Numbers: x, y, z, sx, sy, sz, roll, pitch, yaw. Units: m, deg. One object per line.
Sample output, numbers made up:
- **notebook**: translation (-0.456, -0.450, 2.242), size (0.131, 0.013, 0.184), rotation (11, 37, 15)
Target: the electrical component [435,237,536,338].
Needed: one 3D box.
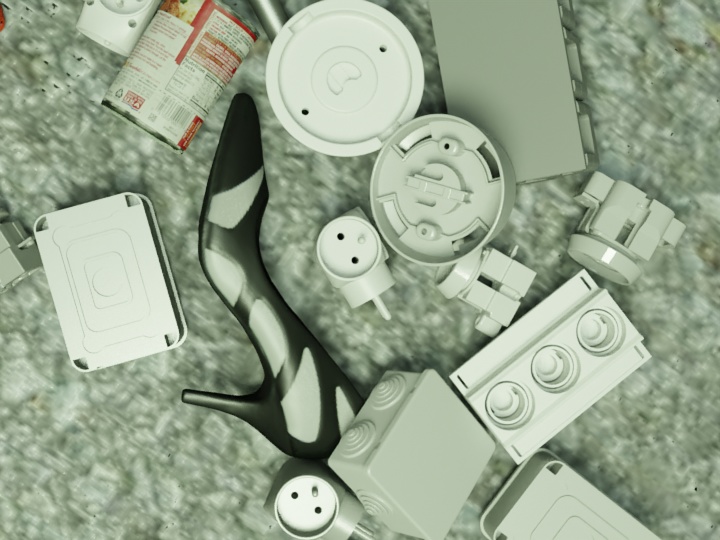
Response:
- **electrical component**: translation (0.088, 0.007, 0.775), size (0.055, 0.048, 0.066), rotation (29, 88, -11)

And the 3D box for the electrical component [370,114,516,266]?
- **electrical component**: translation (0.055, -0.053, 0.717), size (0.099, 0.064, 0.099), rotation (2, 95, 21)

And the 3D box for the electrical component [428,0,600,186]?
- **electrical component**: translation (0.109, -0.136, 0.759), size (0.089, 0.062, 0.150), rotation (-10, 91, 22)

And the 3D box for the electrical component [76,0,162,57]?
- **electrical component**: translation (-0.179, -0.202, 0.755), size (0.079, 0.044, 0.077), rotation (27, 88, -4)

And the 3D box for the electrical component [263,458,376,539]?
- **electrical component**: translation (-0.023, 0.167, 0.751), size (0.079, 0.077, 0.044), rotation (33, 88, -4)

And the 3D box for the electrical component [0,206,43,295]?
- **electrical component**: translation (-0.257, -0.014, 0.748), size (0.066, 0.048, 0.055), rotation (-32, 93, 13)

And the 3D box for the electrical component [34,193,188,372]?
- **electrical component**: translation (-0.172, 0.008, 0.750), size (0.078, 0.057, 0.113), rotation (-16, 91, -4)

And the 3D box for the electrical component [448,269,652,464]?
- **electrical component**: translation (0.133, 0.068, 0.769), size (0.121, 0.063, 0.078), rotation (-38, 93, -3)

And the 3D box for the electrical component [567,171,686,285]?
- **electrical component**: translation (0.186, -0.026, 0.776), size (0.078, 0.058, 0.057), rotation (31, 85, -4)

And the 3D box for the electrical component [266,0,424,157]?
- **electrical component**: translation (-0.012, -0.131, 0.759), size (0.108, 0.060, 0.108), rotation (0, 90, -4)

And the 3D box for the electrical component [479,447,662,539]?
- **electrical component**: translation (0.152, 0.190, 0.774), size (0.113, 0.057, 0.078), rotation (38, 88, -3)

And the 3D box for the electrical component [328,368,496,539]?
- **electrical component**: translation (0.036, 0.127, 0.742), size (0.099, 0.048, 0.099), rotation (51, 59, -28)

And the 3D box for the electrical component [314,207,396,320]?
- **electrical component**: translation (0.000, 0.000, 0.752), size (0.044, 0.077, 0.079), rotation (-31, 93, -3)
